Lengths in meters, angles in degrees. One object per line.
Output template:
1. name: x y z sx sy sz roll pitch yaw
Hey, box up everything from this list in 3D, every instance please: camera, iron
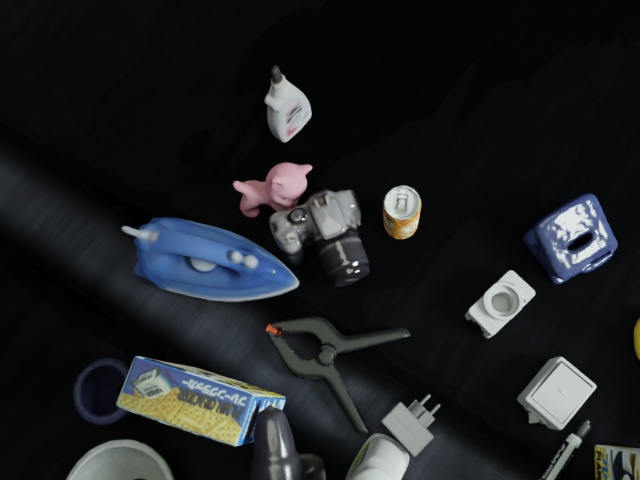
1. camera: 0.008 0.003 0.869 0.143 0.101 0.136 -22 73 0
2. iron: -0.164 0.025 0.861 0.258 0.141 0.119 11 76 10

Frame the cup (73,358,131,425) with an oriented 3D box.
1. cup: -0.286 0.226 0.842 0.117 0.095 0.092 11 76 10

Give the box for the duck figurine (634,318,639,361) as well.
1. duck figurine: 0.483 0.143 0.782 0.077 0.086 0.104 -15 73 2

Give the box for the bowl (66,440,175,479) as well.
1. bowl: -0.271 0.368 0.811 0.167 0.075 0.167 -2 74 6

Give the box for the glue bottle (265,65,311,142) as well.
1. glue bottle: -0.057 -0.221 0.902 0.037 0.173 0.078 37 81 15

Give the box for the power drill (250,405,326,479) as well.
1. power drill: -0.039 0.328 0.725 0.075 0.208 0.229 -8 73 5

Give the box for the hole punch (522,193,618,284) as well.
1. hole punch: 0.370 -0.001 0.834 0.108 0.091 0.101 -31 73 -3

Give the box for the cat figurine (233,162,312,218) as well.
1. cat figurine: -0.073 -0.083 0.894 0.127 0.118 0.067 -1 74 6
